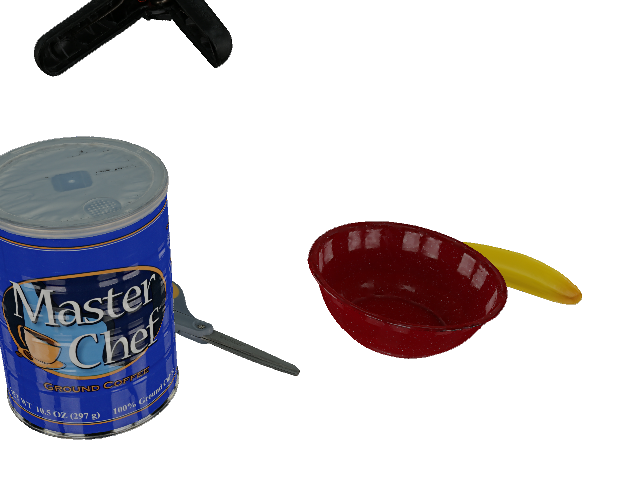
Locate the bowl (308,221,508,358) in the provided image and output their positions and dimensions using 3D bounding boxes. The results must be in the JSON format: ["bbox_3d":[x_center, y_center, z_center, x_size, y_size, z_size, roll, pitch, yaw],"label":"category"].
[{"bbox_3d":[0.066,0.047,0.860,0.162,0.055,0.162,8,29,-4],"label":"bowl"}]

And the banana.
[{"bbox_3d":[0.170,0.032,1.105,0.198,0.037,0.069,7,38,10],"label":"banana"}]

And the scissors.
[{"bbox_3d":[-0.103,0.068,0.915,0.202,0.016,0.096,13,26,10],"label":"scissors"}]

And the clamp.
[{"bbox_3d":[-0.097,-0.157,0.682,0.120,0.171,0.039,9,-43,11],"label":"clamp"}]

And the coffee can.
[{"bbox_3d":[-0.134,0.026,0.605,0.103,0.140,0.103,1,32,-1],"label":"coffee can"}]
